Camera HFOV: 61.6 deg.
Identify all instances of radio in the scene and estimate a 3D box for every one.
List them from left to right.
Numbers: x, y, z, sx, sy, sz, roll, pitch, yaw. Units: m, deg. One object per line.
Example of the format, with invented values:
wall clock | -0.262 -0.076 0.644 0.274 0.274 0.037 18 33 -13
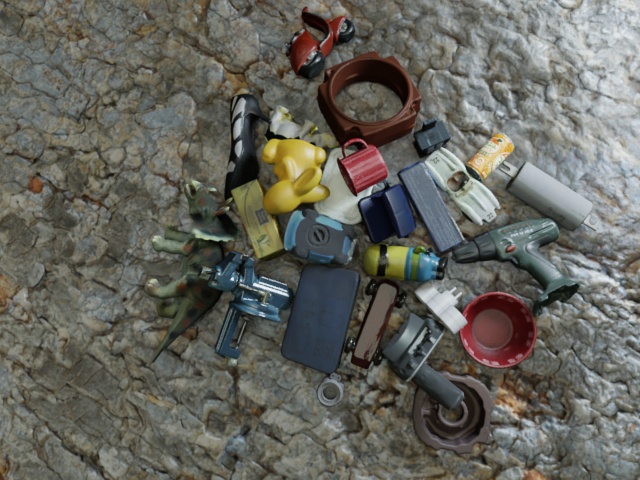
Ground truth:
radio | 0.002 0.169 1.198 0.131 0.073 0.229 14 83 8

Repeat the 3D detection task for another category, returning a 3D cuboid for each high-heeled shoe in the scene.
high-heeled shoe | -0.203 -0.223 1.270 0.145 0.086 0.248 33 98 31

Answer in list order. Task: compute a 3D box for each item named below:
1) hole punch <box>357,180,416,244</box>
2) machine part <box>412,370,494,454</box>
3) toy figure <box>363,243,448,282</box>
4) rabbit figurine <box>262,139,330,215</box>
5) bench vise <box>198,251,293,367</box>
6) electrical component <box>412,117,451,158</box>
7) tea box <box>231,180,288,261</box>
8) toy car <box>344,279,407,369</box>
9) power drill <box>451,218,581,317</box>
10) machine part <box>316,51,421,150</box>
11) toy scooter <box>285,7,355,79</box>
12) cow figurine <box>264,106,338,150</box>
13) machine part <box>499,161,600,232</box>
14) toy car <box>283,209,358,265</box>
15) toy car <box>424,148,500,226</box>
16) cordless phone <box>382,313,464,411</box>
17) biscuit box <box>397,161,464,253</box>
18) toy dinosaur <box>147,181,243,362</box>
hole punch | 0.161 -0.061 1.171 0.116 0.092 0.142 -26 95 -34
machine part | 0.282 0.366 1.155 0.179 0.056 0.179 -1 84 7
toy figure | 0.184 0.049 1.175 0.180 0.089 0.082 10 80 19
rabbit figurine | -0.057 -0.124 1.177 0.163 0.121 0.173 11 59 26
bench vise | -0.177 0.153 1.170 0.223 0.129 0.240 22 85 -35
electrical component | 0.249 -0.230 1.194 0.075 0.119 0.048 -23 82 0
tea box | -0.133 -0.042 1.222 0.068 0.098 0.169 -24 84 4
toy car | 0.121 0.184 1.193 0.089 0.053 0.202 21 82 -1
power drill | 0.426 0.058 1.141 0.232 0.085 0.207 -24 49 -4
machine part | 0.109 -0.312 1.207 0.201 0.087 0.201 -24 70 -7
toy scooter | -0.019 -0.478 1.272 0.135 0.075 0.184 43 86 8
cow figurine | -0.046 -0.234 1.250 0.167 0.068 0.098 30 93 12
machine part | 0.499 -0.094 1.174 0.243 0.079 0.079 36 88 8
toy car | -0.002 -0.004 1.201 0.162 0.103 0.109 15 88 -9
toy car | 0.317 -0.119 1.206 0.073 0.056 0.202 -42 81 0
cordless phone | 0.238 0.252 1.123 0.184 0.088 0.146 35 86 35
biscuit box | 0.243 -0.074 1.192 0.063 0.059 0.202 -27 91 3
toy dinosaur | -0.279 0.074 1.220 0.192 0.131 0.404 2 90 6
